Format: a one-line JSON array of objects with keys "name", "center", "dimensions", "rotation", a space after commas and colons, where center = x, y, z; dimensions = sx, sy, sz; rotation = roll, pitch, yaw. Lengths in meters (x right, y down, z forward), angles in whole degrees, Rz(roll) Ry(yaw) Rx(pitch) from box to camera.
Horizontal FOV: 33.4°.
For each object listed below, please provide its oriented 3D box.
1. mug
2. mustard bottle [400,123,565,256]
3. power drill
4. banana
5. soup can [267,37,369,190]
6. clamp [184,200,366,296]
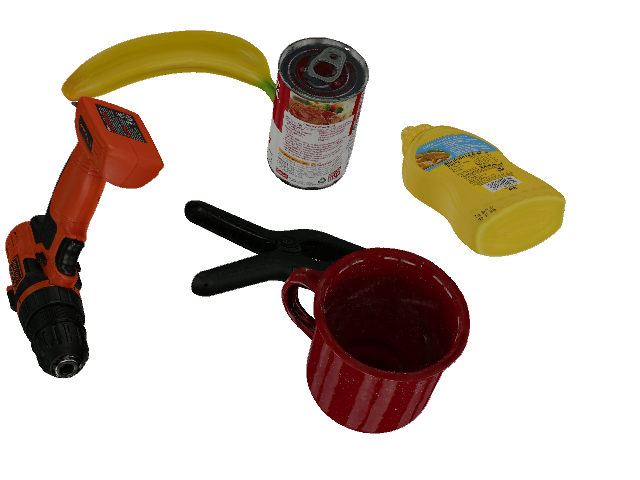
[{"name": "mug", "center": [0.026, 0.059, 0.653], "dimensions": [0.117, 0.093, 0.082], "rotation": [29, -37, 12]}, {"name": "mustard bottle", "center": [0.131, -0.058, 0.984], "dimensions": [0.096, 0.058, 0.192], "rotation": [-18, 38, -21]}, {"name": "power drill", "center": [-0.194, -0.007, 0.857], "dimensions": [0.057, 0.188, 0.184], "rotation": [17, 25, -36]}, {"name": "banana", "center": [-0.132, -0.158, 0.963], "dimensions": [0.197, 0.069, 0.037], "rotation": [-1, -33, -4]}, {"name": "soup can", "center": [-0.004, -0.096, 0.824], "dimensions": [0.068, 0.068, 0.102], "rotation": [0, -38, -9]}, {"name": "clamp", "center": [-0.041, 0.021, 1.094], "dimensions": [0.210, 0.036, 0.164], "rotation": [11, 29, -8]}]
